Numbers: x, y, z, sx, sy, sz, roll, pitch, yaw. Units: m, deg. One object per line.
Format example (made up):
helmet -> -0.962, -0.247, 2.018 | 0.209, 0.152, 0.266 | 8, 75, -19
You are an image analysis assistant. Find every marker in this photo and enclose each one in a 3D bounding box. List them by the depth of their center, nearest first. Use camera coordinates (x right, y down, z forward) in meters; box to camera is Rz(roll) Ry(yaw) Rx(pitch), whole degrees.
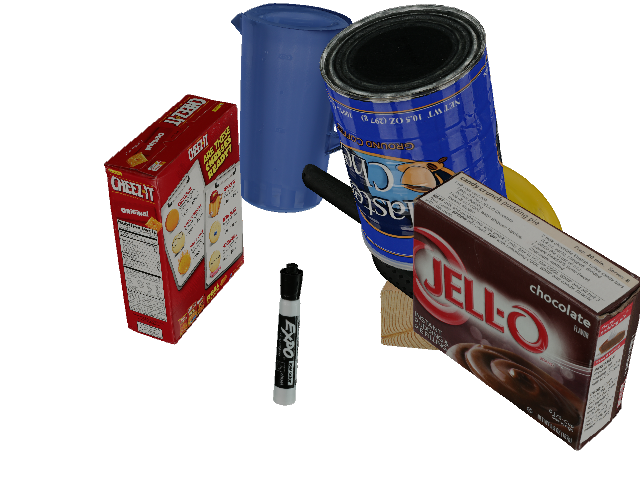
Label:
marker -> -0.027, 0.077, 0.878 | 0.020, 0.121, 0.020 | 3, 17, -1

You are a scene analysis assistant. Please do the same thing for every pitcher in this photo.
pitcher -> -0.029, -0.160, 1.307 | 0.144, 0.243, 0.149 | -6, 27, -25

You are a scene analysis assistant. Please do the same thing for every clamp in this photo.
clamp -> 0.077, -0.014, 1.109 | 0.164, 0.210, 0.036 | -5, -36, -15

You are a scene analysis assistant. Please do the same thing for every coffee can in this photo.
coffee can -> 0.064, -0.065, 0.688 | 0.103, 0.140, 0.103 | -10, 41, 8

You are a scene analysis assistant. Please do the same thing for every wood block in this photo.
wood block -> 0.156, 0.080, 1.617 | 0.091, 0.090, 0.206 | 4, 21, 14

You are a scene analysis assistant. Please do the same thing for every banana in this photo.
banana -> 0.140, -0.033, 0.897 | 0.037, 0.070, 0.198 | 6, 27, -44

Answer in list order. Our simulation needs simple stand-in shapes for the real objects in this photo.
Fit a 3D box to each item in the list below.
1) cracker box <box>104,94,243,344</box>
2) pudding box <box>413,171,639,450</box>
cracker box -> -0.151, -0.024, 1.143 | 0.072, 0.214, 0.164 | 14, 38, 20
pudding box -> 0.093, 0.031, 0.506 | 0.039, 0.090, 0.114 | -34, 49, -28
